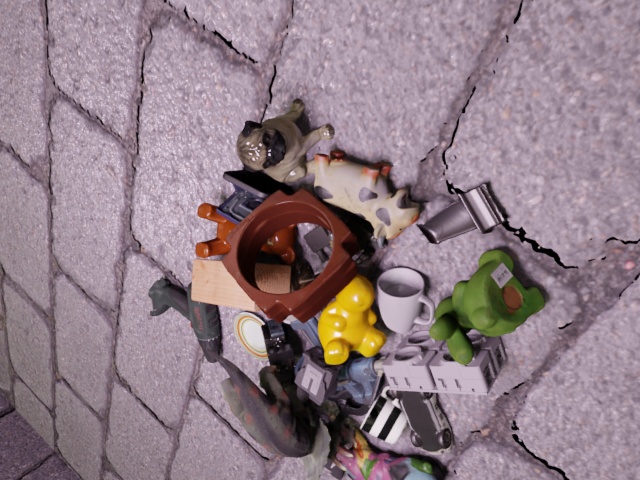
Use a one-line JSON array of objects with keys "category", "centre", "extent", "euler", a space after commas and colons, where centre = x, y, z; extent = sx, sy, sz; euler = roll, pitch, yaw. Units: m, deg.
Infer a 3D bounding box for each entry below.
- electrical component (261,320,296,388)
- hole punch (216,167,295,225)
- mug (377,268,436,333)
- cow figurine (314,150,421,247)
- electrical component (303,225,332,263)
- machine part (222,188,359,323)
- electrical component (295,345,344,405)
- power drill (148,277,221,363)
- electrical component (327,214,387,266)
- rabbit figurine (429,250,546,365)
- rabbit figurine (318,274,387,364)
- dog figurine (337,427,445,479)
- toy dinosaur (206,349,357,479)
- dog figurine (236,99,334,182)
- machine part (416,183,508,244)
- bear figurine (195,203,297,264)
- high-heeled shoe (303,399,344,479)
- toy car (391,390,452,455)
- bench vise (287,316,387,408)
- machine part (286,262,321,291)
[{"category": "electrical component", "centre": [-0.091, 0.244, 1.192], "extent": [0.115, 0.058, 0.134], "euler": [-122, 21, -58]}, {"category": "hole punch", "centre": [-0.126, -0.078, 1.040], "extent": [0.142, 0.116, 0.092], "euler": [25, 114, 23]}, {"category": "mug", "centre": [0.156, 0.117, 0.962], "extent": [0.110, 0.081, 0.107], "euler": [20, 136, 27]}, {"category": "cow figurine", "centre": [0.078, -0.070, 0.914], "extent": [0.195, 0.085, 0.127], "euler": [21, 119, 25]}, {"category": "electrical component", "centre": [-0.002, -0.003, 1.053], "extent": [0.063, 0.021, 0.094], "euler": [-29, 94, 44]}, {"category": "machine part", "centre": [-0.049, 0.027, 0.930], "extent": [0.201, 0.201, 0.087], "euler": [43, 174, 29]}, {"category": "electrical component", "centre": [-0.007, 0.269, 1.026], "extent": [0.075, 0.048, 0.119], "euler": [34, 120, 27]}, {"category": "power drill", "centre": [-0.347, 0.196, 1.391], "extent": [0.208, 0.086, 0.231], "euler": [22, 124, 32]}, {"category": "electrical component", "centre": [0.063, -0.001, 0.988], "extent": [0.102, 0.045, 0.078], "euler": [46, 134, 9]}, {"category": "rabbit figurine", "centre": [0.246, 0.122, 0.859], "extent": [0.121, 0.159, 0.170], "euler": [43, 148, -2]}, {"category": "rabbit figurine", "centre": [0.060, 0.120, 0.986], "extent": [0.173, 0.122, 0.162], "euler": [99, 162, -48]}, {"category": "dog figurine", "centre": [0.138, 0.487, 1.155], "extent": [0.219, 0.108, 0.191], "euler": [36, 132, 20]}, {"category": "toy dinosaur", "centre": [-0.078, 0.361, 1.058], "extent": [0.404, 0.131, 0.192], "euler": [42, -178, -43]}, {"category": "dog figurine", "centre": [-0.087, -0.143, 0.929], "extent": [0.121, 0.190, 0.172], "euler": [34, 131, 19]}, {"category": "machine part", "centre": [0.221, -0.032, 0.854], "extent": [0.139, 0.039, 0.084], "euler": [-26, 101, 42]}, {"category": "bear figurine", "centre": [-0.144, -0.011, 1.089], "extent": [0.196, 0.132, 0.120], "euler": [9, 95, 41]}, {"category": "high-heeled shoe", "centre": [-0.028, 0.491, 1.256], "extent": [0.086, 0.145, 0.248], "euler": [-20, 98, 43]}, {"category": "toy car", "centre": [0.202, 0.335, 1.056], "extent": [0.074, 0.056, 0.201], "euler": [-13, 106, 35]}, {"category": "bench vise", "centre": [0.020, 0.233, 1.093], "extent": [0.224, 0.129, 0.240], "euler": [-15, 114, 49]}, {"category": "machine part", "centre": [-0.095, 0.095, 1.140], "extent": [0.243, 0.079, 0.079], "euler": [-13, 105, 42]}]
